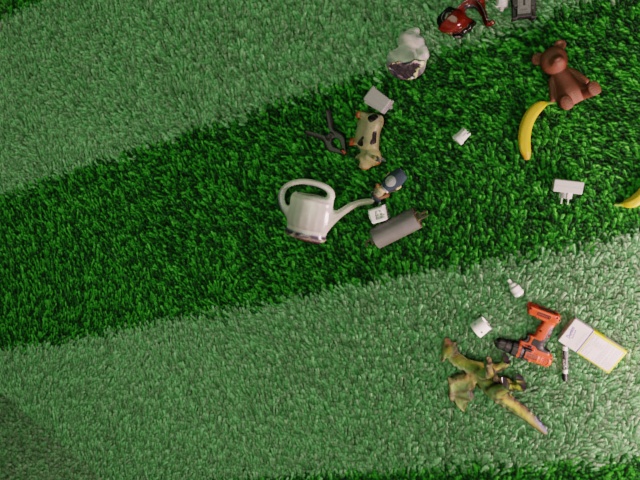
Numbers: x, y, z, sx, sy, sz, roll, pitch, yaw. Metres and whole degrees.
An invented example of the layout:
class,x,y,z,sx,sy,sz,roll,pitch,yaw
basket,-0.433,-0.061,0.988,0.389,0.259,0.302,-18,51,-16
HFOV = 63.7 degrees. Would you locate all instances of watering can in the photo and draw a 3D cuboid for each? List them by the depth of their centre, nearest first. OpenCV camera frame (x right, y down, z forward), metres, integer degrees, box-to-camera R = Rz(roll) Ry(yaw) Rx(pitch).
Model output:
class,x,y,z,sx,sy,sz,roll,pitch,yaw
watering can,0.006,-0.091,1.817,0.348,0.105,0.222,15,102,16

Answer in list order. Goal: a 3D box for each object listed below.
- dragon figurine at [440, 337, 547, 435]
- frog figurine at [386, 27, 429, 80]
class,x,y,z,sx,sy,sz,roll,pitch,yaw
dragon figurine,0.549,0.505,1.736,0.239,0.123,0.412,-35,84,36
frog figurine,0.286,-0.609,1.685,0.137,0.121,0.163,-9,59,27
